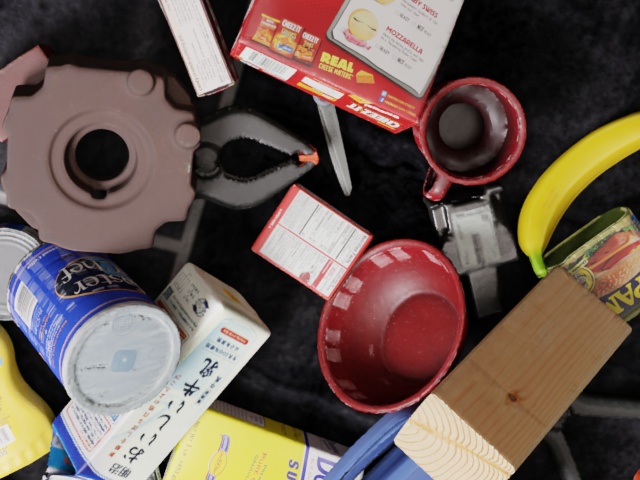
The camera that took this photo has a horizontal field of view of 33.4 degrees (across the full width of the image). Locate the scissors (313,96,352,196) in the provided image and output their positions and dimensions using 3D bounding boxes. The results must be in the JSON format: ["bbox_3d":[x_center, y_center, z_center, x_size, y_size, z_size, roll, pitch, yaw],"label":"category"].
[{"bbox_3d":[0.017,-0.148,0.965,0.096,0.016,0.201,-29,102,2],"label":"scissors"}]

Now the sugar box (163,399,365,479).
[{"bbox_3d":[-0.053,0.221,1.020,0.176,0.048,0.093,21,99,-7],"label":"sugar box"}]

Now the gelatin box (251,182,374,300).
[{"bbox_3d":[-0.006,0.001,0.982,0.089,0.030,0.073,34,98,-1],"label":"gelatin box"}]

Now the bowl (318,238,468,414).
[{"bbox_3d":[0.076,0.082,0.967,0.055,0.162,0.162,26,101,-45],"label":"bowl"}]

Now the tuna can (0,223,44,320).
[{"bbox_3d":[-0.283,0.028,0.971,0.086,0.034,0.086,-1,102,-4],"label":"tuna can"}]

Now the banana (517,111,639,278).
[{"bbox_3d":[0.241,-0.054,0.978,0.070,0.037,0.198,38,86,31],"label":"banana"}]

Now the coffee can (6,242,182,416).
[{"bbox_3d":[-0.195,0.071,0.911,0.102,0.140,0.103,-17,122,-29],"label":"coffee can"}]

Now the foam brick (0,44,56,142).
[{"bbox_3d":[-0.257,-0.129,0.932,0.078,0.051,0.053,-33,101,3],"label":"foam brick"}]

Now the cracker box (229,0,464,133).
[{"bbox_3d":[0.038,-0.220,0.896,0.164,0.072,0.213,23,82,-12],"label":"cracker box"}]

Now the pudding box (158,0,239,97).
[{"bbox_3d":[-0.106,-0.181,0.912,0.039,0.090,0.113,-23,102,2],"label":"pudding box"}]

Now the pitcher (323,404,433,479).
[{"bbox_3d":[0.055,0.271,0.964,0.242,0.145,0.149,-39,73,-11],"label":"pitcher"}]

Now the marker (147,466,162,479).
[{"bbox_3d":[-0.159,0.245,1.031,0.020,0.020,0.121,-13,102,-1],"label":"marker"}]

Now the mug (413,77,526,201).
[{"bbox_3d":[0.123,-0.089,0.950,0.093,0.081,0.117,22,99,-8],"label":"mug"}]

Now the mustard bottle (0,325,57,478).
[{"bbox_3d":[-0.322,0.123,0.975,0.096,0.058,0.191,-26,102,0],"label":"mustard bottle"}]

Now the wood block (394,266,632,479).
[{"bbox_3d":[0.170,0.124,0.925,0.091,0.205,0.090,42,140,13],"label":"wood block"}]

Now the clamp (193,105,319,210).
[{"bbox_3d":[-0.108,-0.064,0.963,0.210,0.036,0.164,5,105,-4],"label":"clamp"}]

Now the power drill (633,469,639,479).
[{"bbox_3d":[0.330,0.338,1.065,0.187,0.057,0.184,-42,97,2],"label":"power drill"}]

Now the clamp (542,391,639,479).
[{"bbox_3d":[0.227,0.176,1.034,0.171,0.039,0.120,26,94,-2],"label":"clamp"}]

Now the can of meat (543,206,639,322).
[{"bbox_3d":[0.269,0.029,0.998,0.102,0.057,0.084,-36,99,3],"label":"can of meat"}]
